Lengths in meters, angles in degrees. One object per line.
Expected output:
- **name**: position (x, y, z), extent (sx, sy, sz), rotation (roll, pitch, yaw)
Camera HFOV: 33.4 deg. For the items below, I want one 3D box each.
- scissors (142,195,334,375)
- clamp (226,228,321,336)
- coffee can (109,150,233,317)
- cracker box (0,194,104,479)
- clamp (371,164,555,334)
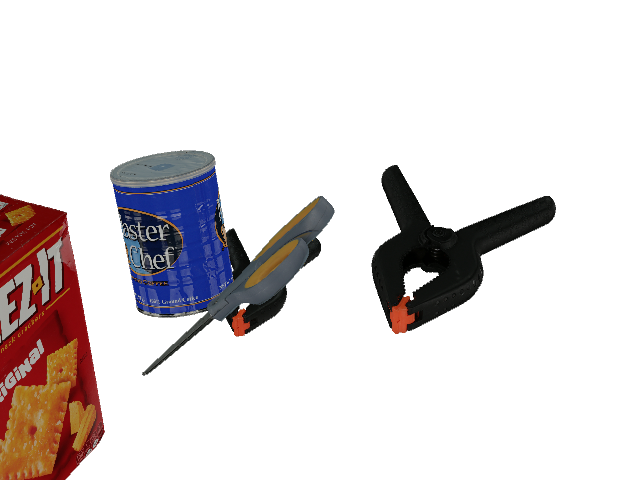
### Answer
- **scissors**: position (-0.064, 0.047, 0.730), extent (0.016, 0.202, 0.096), rotation (42, 15, -11)
- **clamp**: position (-0.063, 0.044, 1.241), extent (0.120, 0.039, 0.171), rotation (-4, 40, 8)
- **coffee can**: position (-0.145, -0.008, 1.056), extent (0.103, 0.140, 0.103), rotation (-7, 19, 2)
- **cracker box**: position (-0.233, 0.101, 0.755), extent (0.072, 0.214, 0.164), rotation (12, 35, 21)
- **clamp**: position (0.095, 0.002, 0.933), extent (0.165, 0.036, 0.209), rotation (17, 42, 25)
